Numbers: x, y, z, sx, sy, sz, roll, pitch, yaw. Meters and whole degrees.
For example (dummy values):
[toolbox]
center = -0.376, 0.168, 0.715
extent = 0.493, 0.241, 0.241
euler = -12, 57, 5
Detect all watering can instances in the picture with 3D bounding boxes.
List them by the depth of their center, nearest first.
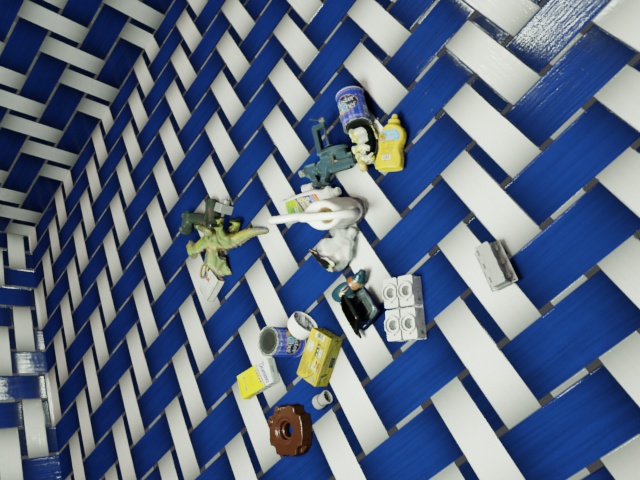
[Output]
[watering can]
center = 0.005, -0.088, 1.750
extent = 0.347, 0.226, 0.104
euler = -2, 97, 42

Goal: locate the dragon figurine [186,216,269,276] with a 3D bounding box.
[dragon figurine]
center = -0.400, 0.035, 2.160
extent = 0.411, 0.124, 0.239
euler = 10, 109, 22

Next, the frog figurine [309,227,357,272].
[frog figurine]
center = 0.062, 0.026, 1.765
extent = 0.161, 0.120, 0.138
euler = -44, 33, -22
